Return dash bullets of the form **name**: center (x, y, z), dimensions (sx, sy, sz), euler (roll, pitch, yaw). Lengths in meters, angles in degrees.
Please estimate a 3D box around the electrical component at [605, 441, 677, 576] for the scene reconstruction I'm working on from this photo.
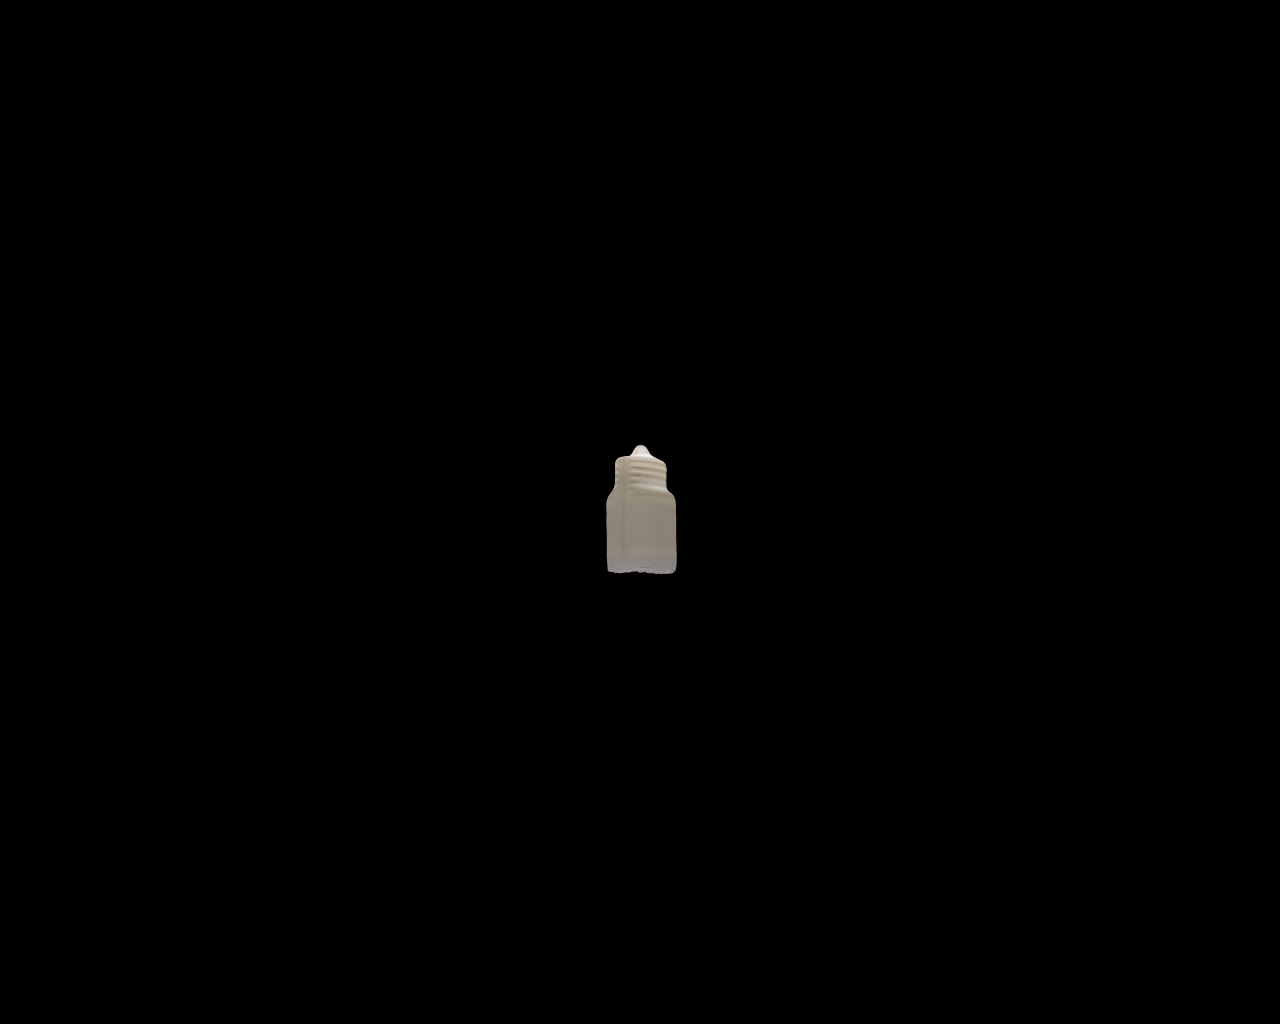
- **electrical component**: center (0.001, -0.003, 0.650), dimensions (0.043, 0.081, 0.043), euler (0, -6, 0)
